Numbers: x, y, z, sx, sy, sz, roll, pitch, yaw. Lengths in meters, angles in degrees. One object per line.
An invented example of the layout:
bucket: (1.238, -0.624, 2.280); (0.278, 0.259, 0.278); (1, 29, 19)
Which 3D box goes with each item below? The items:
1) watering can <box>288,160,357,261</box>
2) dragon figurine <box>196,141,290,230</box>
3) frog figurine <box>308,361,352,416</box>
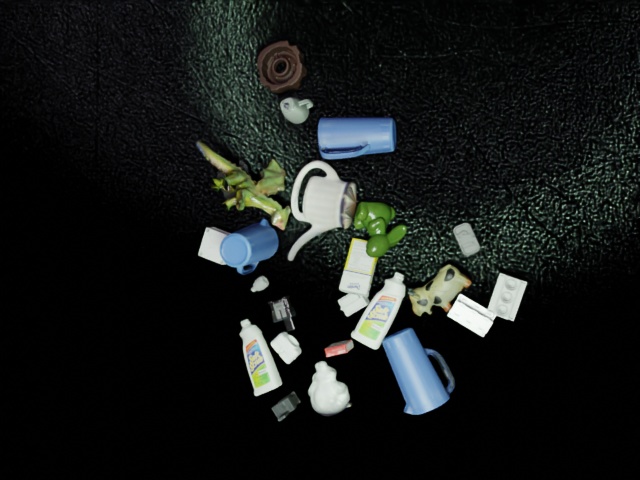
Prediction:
watering can: (0.005, -0.086, 1.704); (0.225, 0.104, 0.346); (10, 96, 19)
dragon figurine: (-0.234, -0.206, 1.750); (0.245, 0.120, 0.415); (-20, 71, -29)
frog figurine: (0.026, 0.481, 1.677); (0.137, 0.124, 0.158); (-7, 100, 36)
